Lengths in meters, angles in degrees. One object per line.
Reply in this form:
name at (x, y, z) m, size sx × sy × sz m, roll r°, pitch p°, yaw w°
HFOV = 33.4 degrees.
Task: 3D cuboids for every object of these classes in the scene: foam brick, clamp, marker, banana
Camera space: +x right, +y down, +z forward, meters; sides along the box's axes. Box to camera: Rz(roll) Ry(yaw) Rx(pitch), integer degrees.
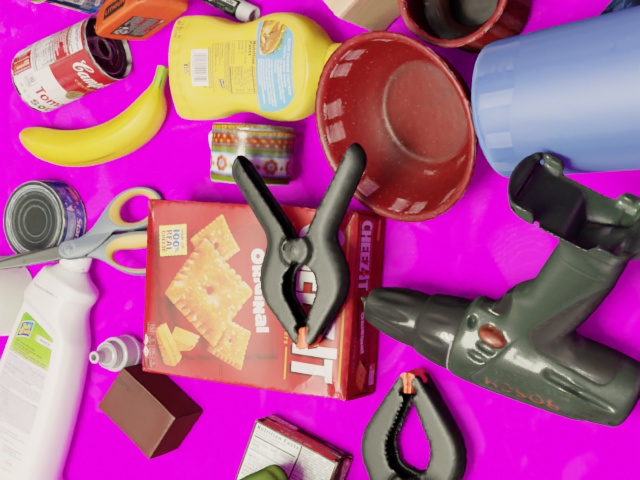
foam brick at (-0.163, 0.163, 1.028) m, size 0.078 × 0.051 × 0.053 m, roll 41°, pitch 106°, yaw 21°
clamp at (0.070, 0.216, 0.914) m, size 0.165 × 0.036 × 0.210 m, roll -6°, pitch 90°, yaw 28°
clamp at (-0.006, 0.001, 0.875) m, size 0.120 × 0.039 × 0.171 m, roll -14°, pitch 88°, yaw 31°
marker at (-0.108, -0.236, 1.015) m, size 0.121 × 0.020 × 0.020 m, roll 31°, pitch 104°, yaw 24°
banana at (-0.222, -0.108, 1.068) m, size 0.198 × 0.037 × 0.069 m, roll -18°, pitch 64°, yaw 25°

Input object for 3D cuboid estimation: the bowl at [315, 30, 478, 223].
bowl at (0.074, -0.099, 0.882) m, size 0.162 × 0.055 × 0.162 m, roll 20°, pitch 123°, yaw 34°

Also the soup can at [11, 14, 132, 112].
soup can at (-0.248, -0.174, 1.061) m, size 0.102 × 0.068 × 0.068 m, roll -18°, pitch 82°, yaw 27°

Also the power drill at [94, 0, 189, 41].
power drill at (-0.167, -0.293, 0.990) m, size 0.185 × 0.057 × 0.187 m, roll -20°, pitch 74°, yaw 53°

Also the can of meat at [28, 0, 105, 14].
can of meat at (-0.273, -0.265, 1.064) m, size 0.102 × 0.083 × 0.057 m, roll 24°, pitch 101°, yaw 26°

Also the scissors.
scissors at (-0.236, -0.009, 1.048) m, size 0.202 × 0.016 × 0.096 m, roll 4°, pitch 80°, yaw 6°

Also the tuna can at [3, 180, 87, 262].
tuna can at (-0.284, -0.019, 1.100) m, size 0.086 × 0.033 × 0.086 m, roll 0°, pitch 90°, yaw 28°

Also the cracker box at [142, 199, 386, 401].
cracker box at (-0.055, 0.049, 0.959) m, size 0.214 × 0.072 × 0.164 m, roll 4°, pitch 93°, yaw 27°

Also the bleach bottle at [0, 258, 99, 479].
bleach bottle at (-0.275, 0.129, 1.082) m, size 0.103 × 0.068 × 0.251 m, roll 23°, pitch 99°, yaw 24°

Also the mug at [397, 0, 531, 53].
mug at (0.124, -0.207, 0.858) m, size 0.093 × 0.081 × 0.117 m, roll 23°, pitch 101°, yaw 26°

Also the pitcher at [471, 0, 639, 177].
pitcher at (0.241, -0.121, 0.781) m, size 0.243 × 0.149 × 0.145 m, roll -5°, pitch 105°, yaw 31°

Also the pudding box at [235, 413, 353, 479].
pudding box at (-0.032, 0.227, 0.967) m, size 0.090 × 0.039 × 0.113 m, roll 24°, pitch 99°, yaw 25°

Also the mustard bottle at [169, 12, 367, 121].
mustard bottle at (-0.043, -0.155, 0.958) m, size 0.192 × 0.058 × 0.096 m, roll 4°, pitch 98°, yaw 28°

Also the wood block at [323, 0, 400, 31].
wood block at (0.078, -0.279, 0.877) m, size 0.206 × 0.090 × 0.090 m, roll -44°, pitch 71°, yaw 21°
